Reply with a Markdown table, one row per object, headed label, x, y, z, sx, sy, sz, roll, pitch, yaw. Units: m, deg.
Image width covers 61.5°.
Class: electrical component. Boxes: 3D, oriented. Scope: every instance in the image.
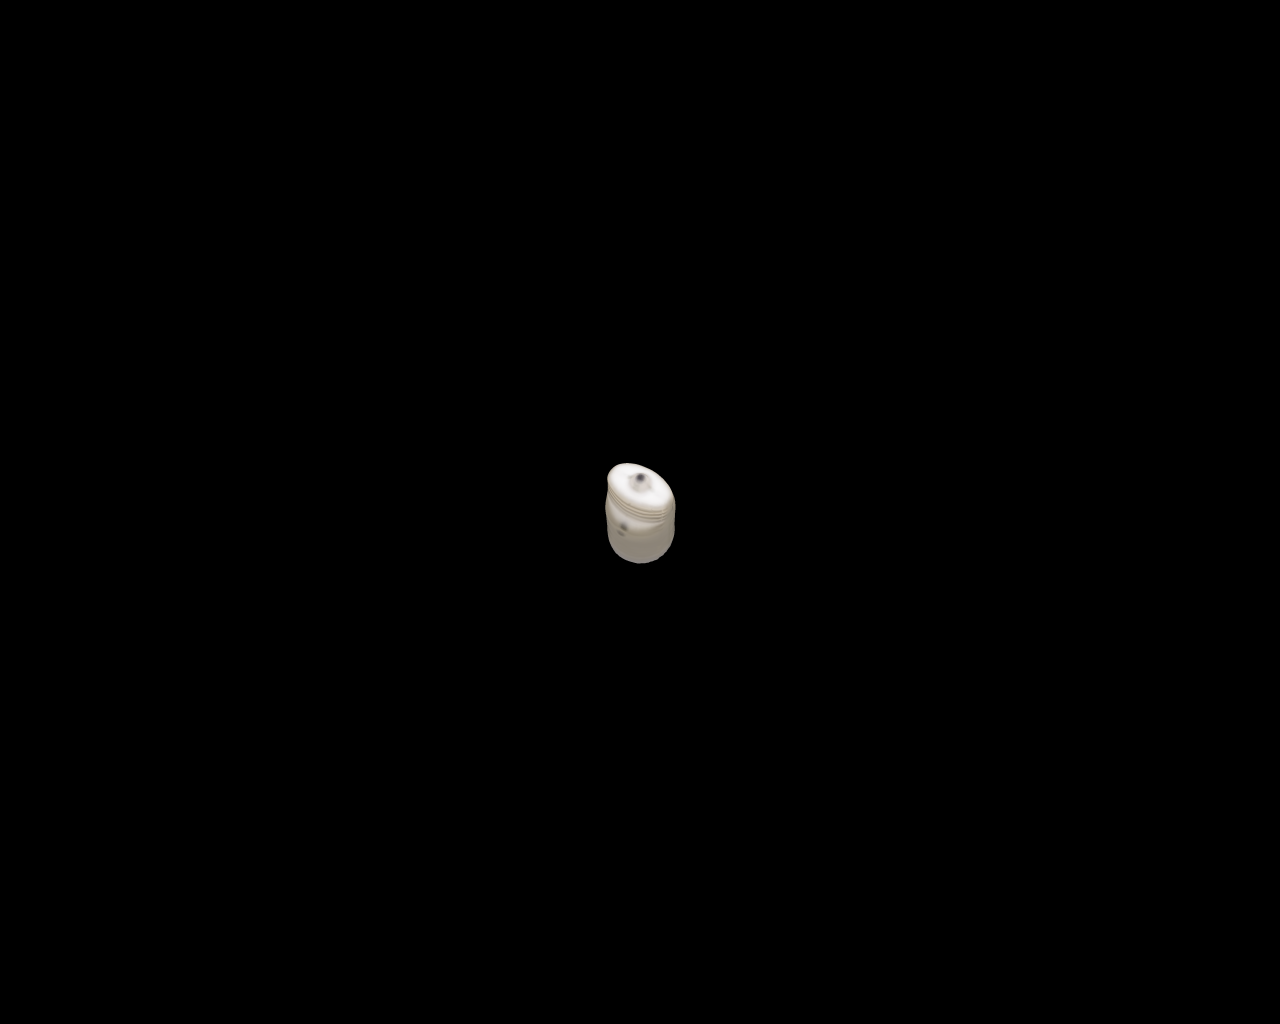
| label | x | y | z | sx | sy | sz | roll | pitch | yaw |
| --- | --- | --- | --- | --- | --- | --- | --- | --- | --- |
| electrical component | 0.001 | -0.003 | 0.650 | 0.043 | 0.043 | 0.080 | 0 | -27 | 0 |
